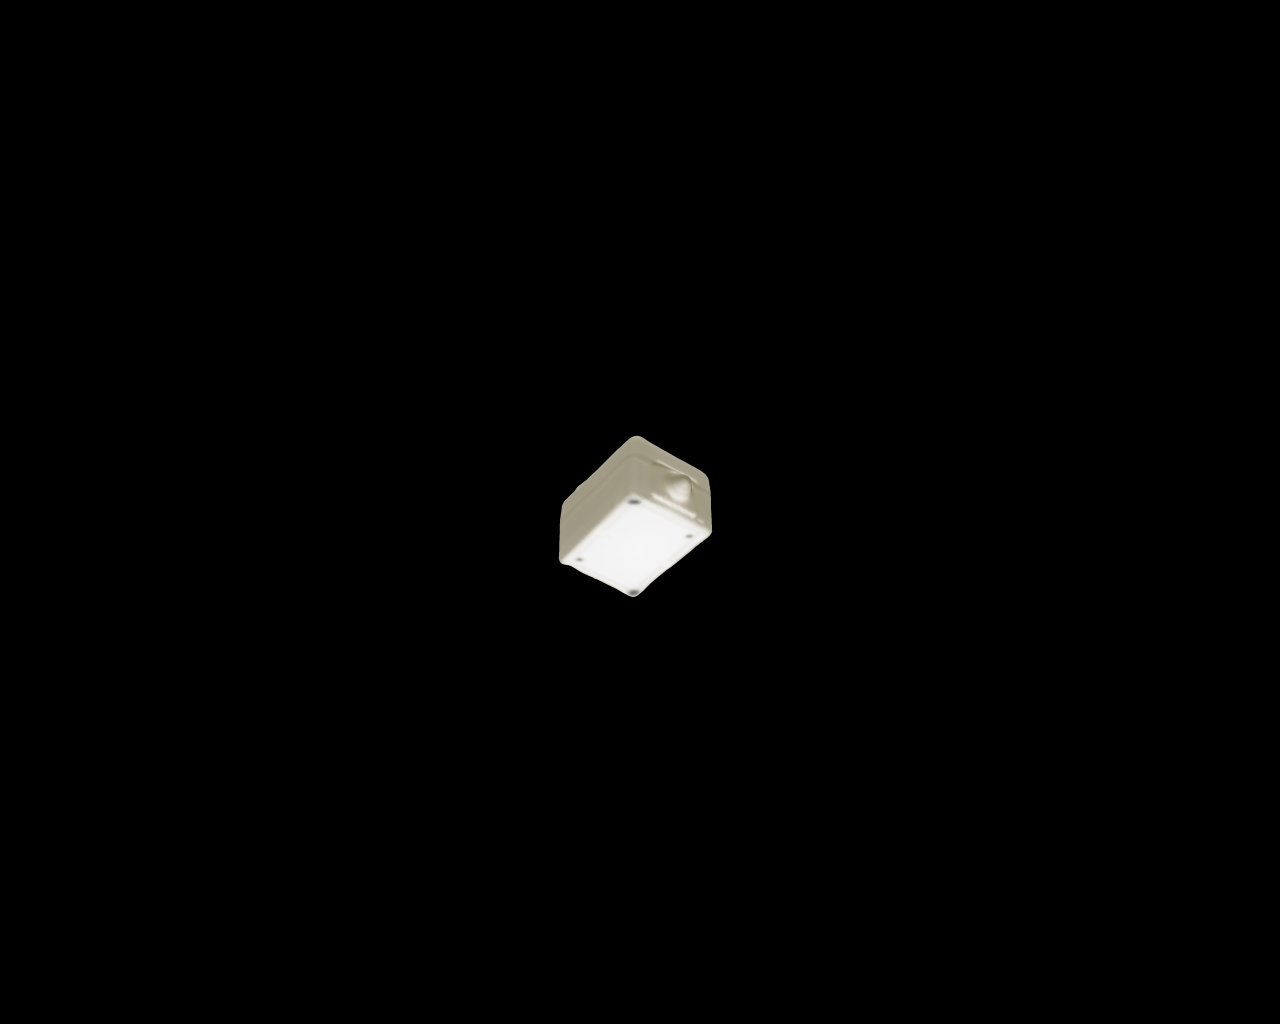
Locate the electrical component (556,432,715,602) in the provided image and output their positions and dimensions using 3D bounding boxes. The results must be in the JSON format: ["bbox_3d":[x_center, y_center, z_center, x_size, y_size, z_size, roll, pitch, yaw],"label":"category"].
[{"bbox_3d":[0.001,-0.003,0.650,0.062,0.061,0.096,27,-49,-26],"label":"electrical component"}]
